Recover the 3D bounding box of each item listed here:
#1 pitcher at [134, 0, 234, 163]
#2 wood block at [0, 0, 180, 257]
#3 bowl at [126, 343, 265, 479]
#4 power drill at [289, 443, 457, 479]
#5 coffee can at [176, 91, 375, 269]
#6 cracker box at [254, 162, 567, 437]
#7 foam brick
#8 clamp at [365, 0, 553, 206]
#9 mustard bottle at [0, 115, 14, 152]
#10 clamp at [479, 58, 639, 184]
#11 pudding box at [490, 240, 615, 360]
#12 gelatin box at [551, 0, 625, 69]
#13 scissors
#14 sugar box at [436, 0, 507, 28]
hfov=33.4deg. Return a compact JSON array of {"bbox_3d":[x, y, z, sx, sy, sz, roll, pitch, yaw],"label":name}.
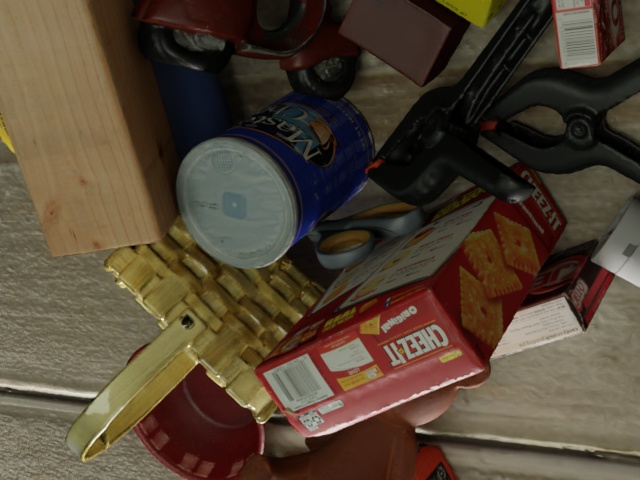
[{"bbox_3d":[-0.158,-0.159,0.875,0.145,0.149,0.243,-17,109,6],"label":"pitcher"},{"bbox_3d":[-0.172,-0.103,0.778,0.090,0.090,0.206,-8,114,13],"label":"wood block"},{"bbox_3d":[-0.111,0.157,1.036,0.162,0.055,0.162,13,118,25],"label":"bowl"},{"bbox_3d":[0.054,0.274,0.995,0.188,0.057,0.184,-23,100,36],"label":"power drill"},{"bbox_3d":[-0.032,-0.052,0.836,0.103,0.140,0.103,13,118,24],"label":"coffee can"},{"bbox_3d":[0.073,0.041,0.774,0.164,0.213,0.072,-29,99,37],"label":"cracker box"},{"bbox_3d":[0.064,-0.159,0.785,0.078,0.051,0.053,36,124,11],"label":"foam brick"},{"bbox_3d":[0.096,-0.070,0.762,0.036,0.164,0.210,24,149,-21],"label":"clamp"},{"bbox_3d":[-0.246,-0.110,0.923,0.192,0.058,0.096,21,127,65],"label":"mustard bottle"},{"bbox_3d":[0.193,-0.092,0.750,0.172,0.039,0.120,12,114,25],"label":"clamp"},{"bbox_3d":[0.157,0.049,0.807,0.114,0.089,0.039,-25,100,37],"label":"pudding box"},{"bbox_3d":[0.176,-0.165,0.703,0.030,0.073,0.089,-1,111,29],"label":"gelatin box"},{"bbox_3d":[-0.006,0.001,0.857,0.202,0.096,0.016,-10,112,42],"label":"scissors"},{"bbox_3d":[0.090,-0.218,0.687,0.093,0.048,0.176,33,165,13],"label":"sugar box"}]
